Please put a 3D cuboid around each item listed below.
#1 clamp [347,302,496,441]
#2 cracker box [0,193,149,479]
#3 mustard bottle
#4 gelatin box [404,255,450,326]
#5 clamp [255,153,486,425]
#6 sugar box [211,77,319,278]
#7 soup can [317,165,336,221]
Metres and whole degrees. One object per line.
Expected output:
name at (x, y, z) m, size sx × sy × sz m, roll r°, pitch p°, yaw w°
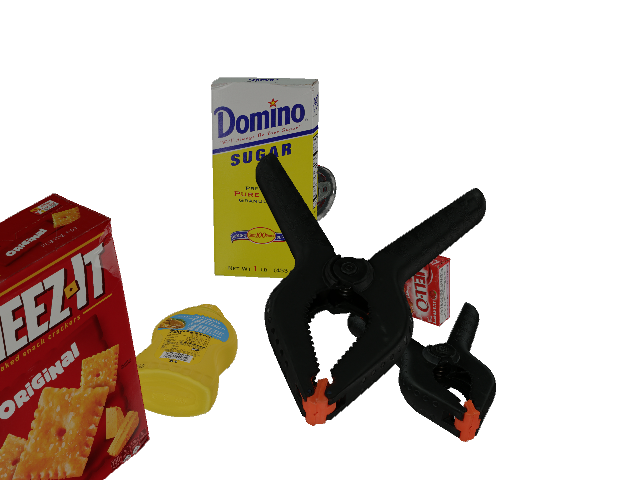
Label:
clamp at (0.107, 0.102, 0.899) m, size 0.120 × 0.039 × 0.172 m, roll -12°, pitch 35°, yaw -17°
cracker box at (-0.210, 0.100, 0.759) m, size 0.072 × 0.214 × 0.163 m, roll 20°, pitch 39°, yaw 31°
mustard bottle at (-0.144, 0.122, 1.191) m, size 0.096 × 0.058 × 0.191 m, roll 8°, pitch 25°, yaw 7°
gelatin box at (0.127, 0.057, 1.357) m, size 0.073 × 0.089 × 0.030 m, roll 17°, pitch 34°, yaw 35°
clamp at (0.009, 0.023, 0.704) m, size 0.165 × 0.209 × 0.036 m, roll 15°, pitch -39°, yaw 11°
sugar box at (-0.049, -0.056, 0.956) m, size 0.093 × 0.176 × 0.048 m, roll 1°, pitch 16°, yaw 7°
soup can at (-0.040, -0.066, 1.216) m, size 0.068 × 0.068 × 0.102 m, roll 0°, pitch 19°, yaw -43°
